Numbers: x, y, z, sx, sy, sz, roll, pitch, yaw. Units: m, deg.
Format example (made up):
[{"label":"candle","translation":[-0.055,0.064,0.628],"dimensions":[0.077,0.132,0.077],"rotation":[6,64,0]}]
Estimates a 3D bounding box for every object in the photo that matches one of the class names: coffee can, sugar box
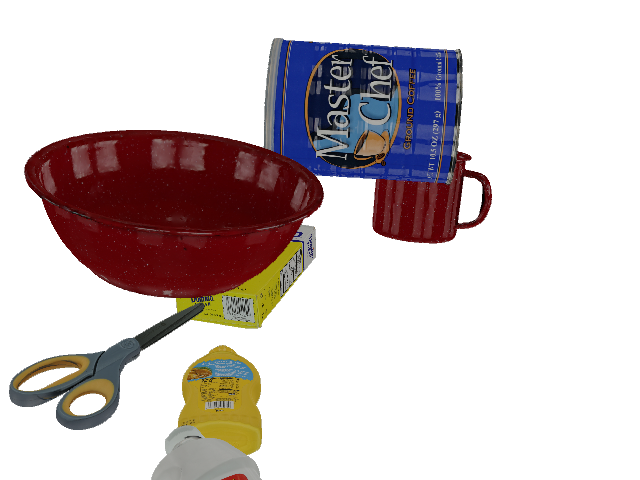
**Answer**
[{"label":"coffee can","translation":[0.032,-0.097,0.808],"dimensions":[0.140,0.103,0.103],"rotation":[4,0,2]},{"label":"sugar box","translation":[-0.076,0.030,1.142],"dimensions":[0.093,0.048,0.176],"rotation":[7,29,17]}]

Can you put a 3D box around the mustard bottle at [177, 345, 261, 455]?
[{"label":"mustard bottle","translation":[-0.120,0.185,1.291],"dimensions":[0.096,0.058,0.191],"rotation":[-2,27,-3]}]

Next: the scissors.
[{"label":"scissors","translation":[-0.158,0.104,0.895],"dimensions":[0.201,0.016,0.096],"rotation":[-18,38,-34]}]

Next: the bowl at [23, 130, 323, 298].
[{"label":"bowl","translation":[-0.081,-0.012,0.590],"dimensions":[0.162,0.055,0.162],"rotation":[7,21,-3]}]

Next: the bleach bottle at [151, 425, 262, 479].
[{"label":"bleach bottle","translation":[-0.067,0.214,0.715],"dimensions":[0.102,0.068,0.251],"rotation":[-15,34,-16]}]

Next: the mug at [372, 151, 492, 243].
[{"label":"mug","translation":[0.104,-0.043,1.012],"dimensions":[0.117,0.081,0.093],"rotation":[9,12,17]}]
